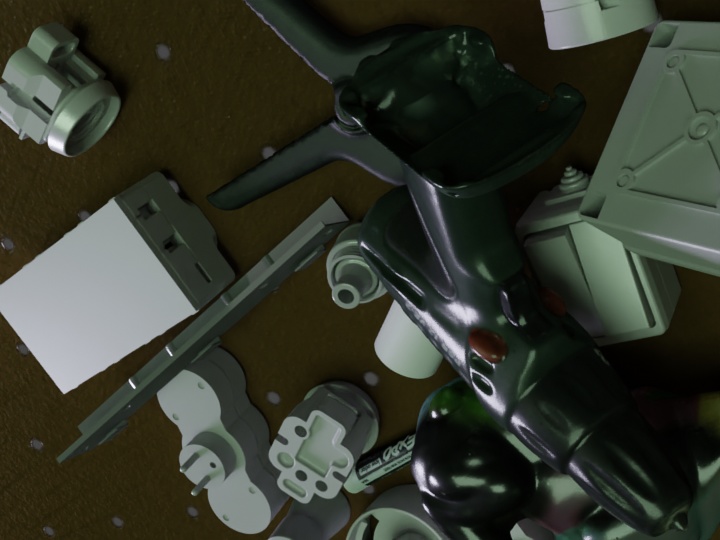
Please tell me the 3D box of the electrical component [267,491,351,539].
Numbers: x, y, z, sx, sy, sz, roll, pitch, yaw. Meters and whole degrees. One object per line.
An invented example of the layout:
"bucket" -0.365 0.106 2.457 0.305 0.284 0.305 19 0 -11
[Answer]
"electrical component" -0.039 0.185 0.765 0.044 0.065 0.044 11 119 21

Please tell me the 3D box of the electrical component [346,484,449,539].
"electrical component" 0.041 0.199 0.749 0.099 0.064 0.099 9 107 30

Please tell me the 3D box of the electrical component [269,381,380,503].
"electrical component" -0.021 0.110 0.723 0.058 0.057 0.078 31 124 8

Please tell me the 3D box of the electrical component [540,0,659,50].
"electrical component" 0.115 -0.140 0.532 0.055 0.055 0.047 -9 107 29

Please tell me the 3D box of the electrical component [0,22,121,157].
"electrical component" -0.193 -0.110 0.694 0.057 0.058 0.078 40 125 6

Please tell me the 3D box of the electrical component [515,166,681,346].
"electrical component" 0.128 -0.010 0.588 0.062 0.061 0.096 -14 108 31

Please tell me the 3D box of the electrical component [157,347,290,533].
"electrical component" -0.103 0.129 0.762 0.052 0.073 0.138 -14 108 31

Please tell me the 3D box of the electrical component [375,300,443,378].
"electrical component" 0.043 0.022 0.656 0.043 0.043 0.081 30 124 10

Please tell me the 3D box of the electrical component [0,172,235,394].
"electrical component" -0.170 0.009 0.740 0.150 0.061 0.089 -30 99 34

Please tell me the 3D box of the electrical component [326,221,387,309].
"electrical component" 0.000 0.000 0.652 0.043 0.062 0.043 8 122 13

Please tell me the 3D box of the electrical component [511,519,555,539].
"electrical component" 0.101 0.189 0.694 0.052 0.073 0.138 -32 98 34

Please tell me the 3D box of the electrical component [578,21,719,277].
"electrical component" 0.172 -0.054 0.494 0.109 0.056 0.108 22 88 54
